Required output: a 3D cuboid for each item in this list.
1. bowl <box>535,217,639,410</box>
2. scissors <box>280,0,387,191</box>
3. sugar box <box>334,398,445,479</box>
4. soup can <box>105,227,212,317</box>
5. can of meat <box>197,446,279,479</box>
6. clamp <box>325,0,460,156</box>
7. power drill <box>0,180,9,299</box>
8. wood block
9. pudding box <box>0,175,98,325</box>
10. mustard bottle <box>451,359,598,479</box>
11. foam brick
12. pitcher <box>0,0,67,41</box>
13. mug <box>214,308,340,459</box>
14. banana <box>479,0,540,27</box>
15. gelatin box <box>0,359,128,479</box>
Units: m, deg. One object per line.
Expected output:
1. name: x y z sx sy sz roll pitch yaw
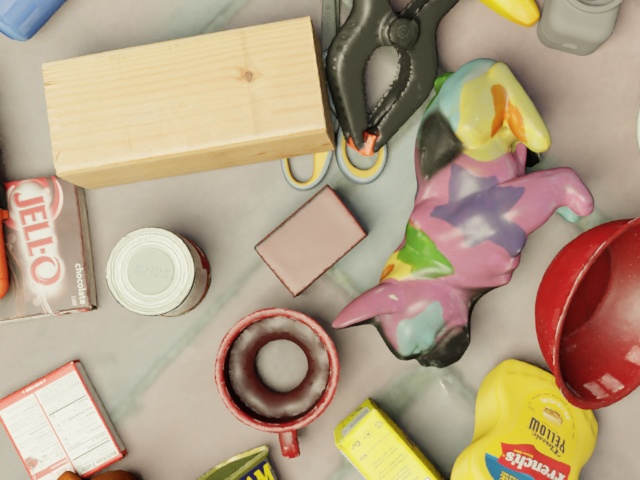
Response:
1. bowl: 0.217 0.047 0.822 0.161 0.055 0.162 -18 121 -32
2. scissors: 0.025 -0.133 0.877 0.096 0.016 0.202 17 87 0
3. sugar box: 0.084 0.203 0.819 0.048 0.093 0.176 -44 88 -2
4. soup can: -0.123 0.026 0.826 0.068 0.102 0.068 0 86 1
5. can of meat: -0.063 0.218 0.816 0.058 0.101 0.084 -25 89 30
6. clamp: 0.049 -0.171 0.820 0.164 0.036 0.210 15 104 -26
7. power drill: -0.335 -0.030 0.831 0.188 0.057 0.184 -10 84 16
8. wood block: -0.098 -0.103 0.830 0.206 0.090 0.091 -9 85 5
9. pudding box: -0.231 0.008 0.859 0.090 0.039 0.113 -9 86 0
10. mustard bottle: 0.145 0.177 0.779 0.096 0.191 0.058 37 130 -4
11. foam brick: -0.006 0.001 0.850 0.078 0.053 0.051 -41 87 3
12. pitcher: -0.191 -0.272 0.839 0.149 0.145 0.243 41 91 14
13. mug: -0.030 0.111 0.830 0.093 0.081 0.117 -12 86 0
14. banana: 0.086 -0.223 0.871 0.197 0.037 0.069 10 88 -2
15. gelatin box: -0.207 0.152 0.856 0.073 0.030 0.089 -29 87 -2
